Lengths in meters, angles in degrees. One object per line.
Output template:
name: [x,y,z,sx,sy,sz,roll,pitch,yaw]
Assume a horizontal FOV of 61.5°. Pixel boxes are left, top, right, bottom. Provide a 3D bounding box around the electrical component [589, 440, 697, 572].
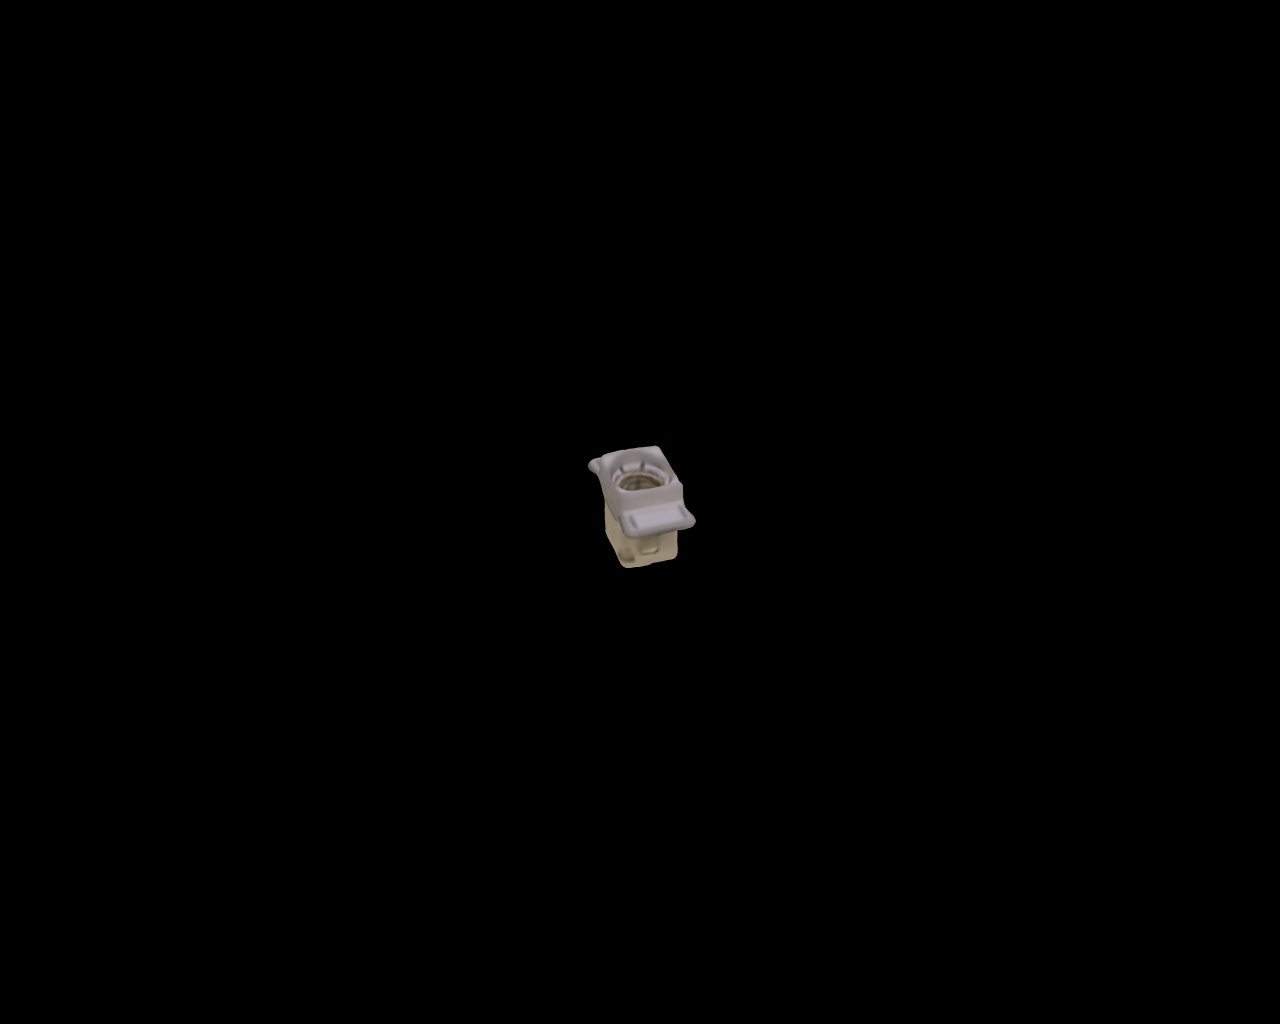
electrical component: [0.001,-0.003,0.650,0.042,0.063,0.081,-11,39,-14]
